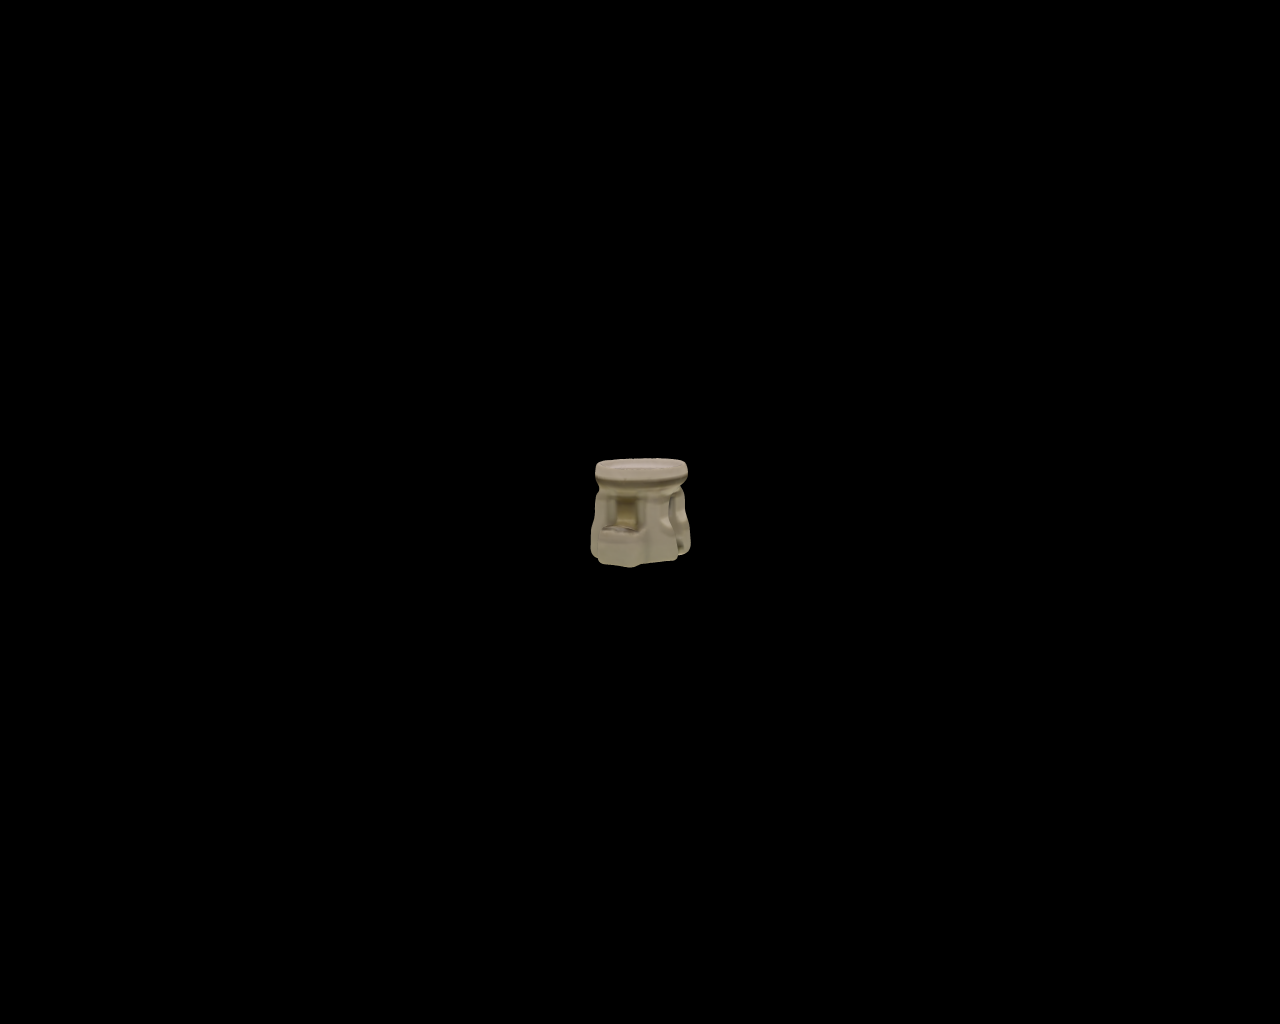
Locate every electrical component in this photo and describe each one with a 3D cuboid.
[{"bbox_3d":[0.001,-0.003,0.650,0.058,0.057,0.078,4,10,23],"label":"electrical component"}]
